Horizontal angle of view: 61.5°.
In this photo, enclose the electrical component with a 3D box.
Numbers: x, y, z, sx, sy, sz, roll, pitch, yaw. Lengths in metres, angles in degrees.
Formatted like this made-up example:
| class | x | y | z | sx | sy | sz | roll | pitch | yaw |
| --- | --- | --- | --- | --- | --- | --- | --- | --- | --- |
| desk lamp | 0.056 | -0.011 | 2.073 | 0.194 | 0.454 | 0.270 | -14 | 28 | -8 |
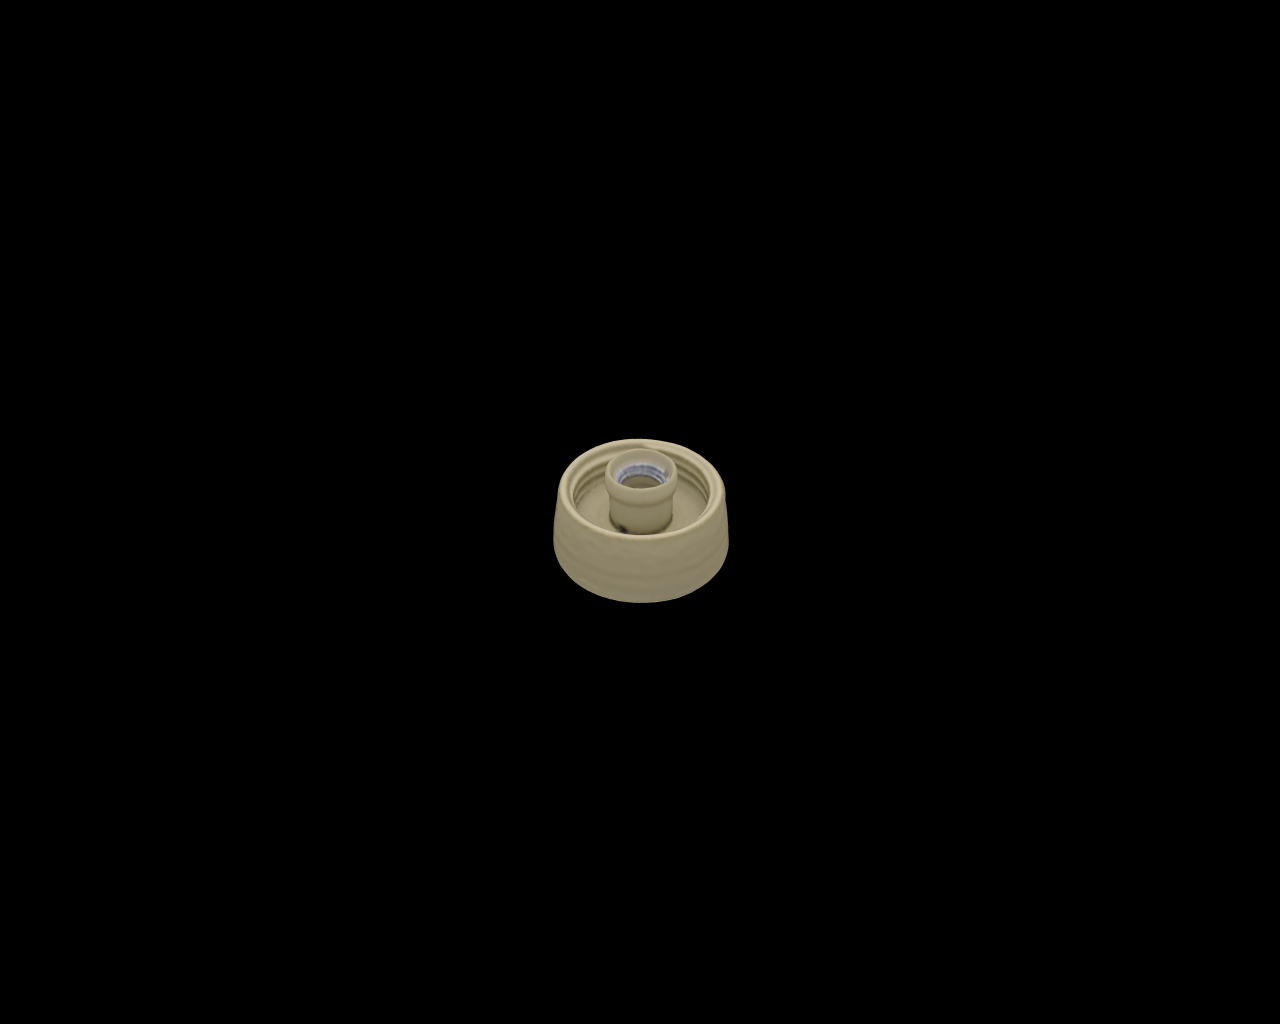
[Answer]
| class | x | y | z | sx | sy | sz | roll | pitch | yaw |
| --- | --- | --- | --- | --- | --- | --- | --- | --- | --- |
| electrical component | 0.001 | -0.003 | 0.650 | 0.108 | 0.060 | 0.108 | 0 | 39 | 0 |
